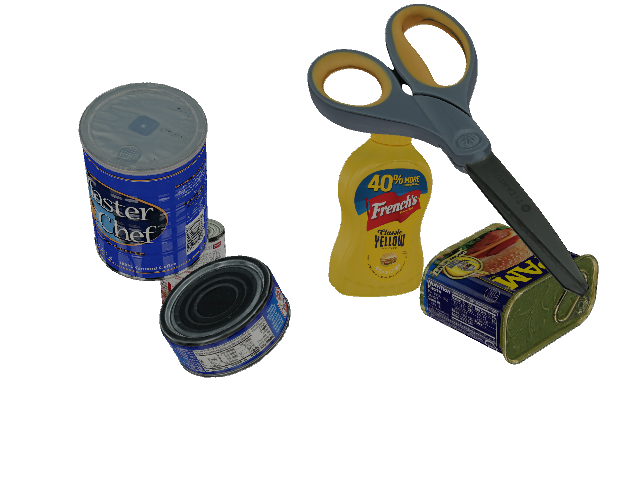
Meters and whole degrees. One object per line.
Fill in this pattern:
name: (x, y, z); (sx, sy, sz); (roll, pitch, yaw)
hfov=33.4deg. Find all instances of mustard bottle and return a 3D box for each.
mustard bottle: (0.064, -0.040, 1.070); (0.096, 0.192, 0.058); (-2, 21, -19)

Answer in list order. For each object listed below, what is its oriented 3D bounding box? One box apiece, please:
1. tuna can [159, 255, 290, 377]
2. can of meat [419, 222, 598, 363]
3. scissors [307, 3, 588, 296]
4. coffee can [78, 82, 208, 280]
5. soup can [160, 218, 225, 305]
tuna can: (-0.066, 0.050, 0.727); (0.086, 0.033, 0.086); (-17, 37, 13)
can of meat: (0.134, 0.034, 0.765); (0.101, 0.057, 0.084); (-25, 35, -34)
scissors: (0.049, -0.043, 0.504); (0.096, 0.202, 0.016); (-13, -41, 2)
coffee can: (-0.147, -0.048, 0.909); (0.102, 0.103, 0.140); (0, -40, -5)
soup can: (-0.130, 0.035, 1.090); (0.068, 0.102, 0.068); (0, 23, 0)
